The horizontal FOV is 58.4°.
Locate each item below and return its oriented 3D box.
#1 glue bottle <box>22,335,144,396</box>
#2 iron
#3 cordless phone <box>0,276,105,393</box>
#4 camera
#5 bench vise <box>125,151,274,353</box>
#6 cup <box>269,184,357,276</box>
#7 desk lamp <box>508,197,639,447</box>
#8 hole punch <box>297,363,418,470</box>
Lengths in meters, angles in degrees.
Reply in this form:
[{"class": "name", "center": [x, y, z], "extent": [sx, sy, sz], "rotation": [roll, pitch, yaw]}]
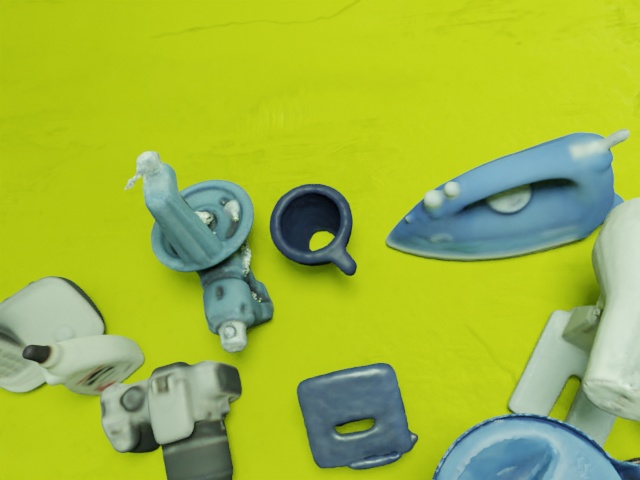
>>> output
[{"class": "glue bottle", "center": [-0.261, 0.131, 0.617], "extent": [0.078, 0.173, 0.037], "rotation": [-41, 70, -4]}, {"class": "iron", "center": [0.190, -0.049, 0.605], "extent": [0.258, 0.142, 0.118], "rotation": [-16, 70, 5]}, {"class": "cordless phone", "center": [-0.348, 0.097, 0.638], "extent": [0.147, 0.185, 0.094], "rotation": [-39, 70, -3]}, {"class": "camera", "center": [-0.155, 0.208, 0.611], "extent": [0.143, 0.101, 0.137], "rotation": [-18, 70, 5]}, {"class": "bench vise", "center": [-0.112, 0.004, 0.604], "extent": [0.121, 0.220, 0.207], "rotation": [-37, 70, -2]}, {"class": "cup", "center": [0.006, 0.002, 0.649], "extent": [0.092, 0.095, 0.117], "rotation": [-41, 70, -4]}, {"class": "desk lamp", "center": [0.270, 0.085, 0.509], "extent": [0.117, 0.214, 0.203], "rotation": [27, 79, 18]}, {"class": "hole punch", "center": [0.039, 0.182, 0.588], "extent": [0.108, 0.091, 0.101], "rotation": [-14, 71, 6]}]
